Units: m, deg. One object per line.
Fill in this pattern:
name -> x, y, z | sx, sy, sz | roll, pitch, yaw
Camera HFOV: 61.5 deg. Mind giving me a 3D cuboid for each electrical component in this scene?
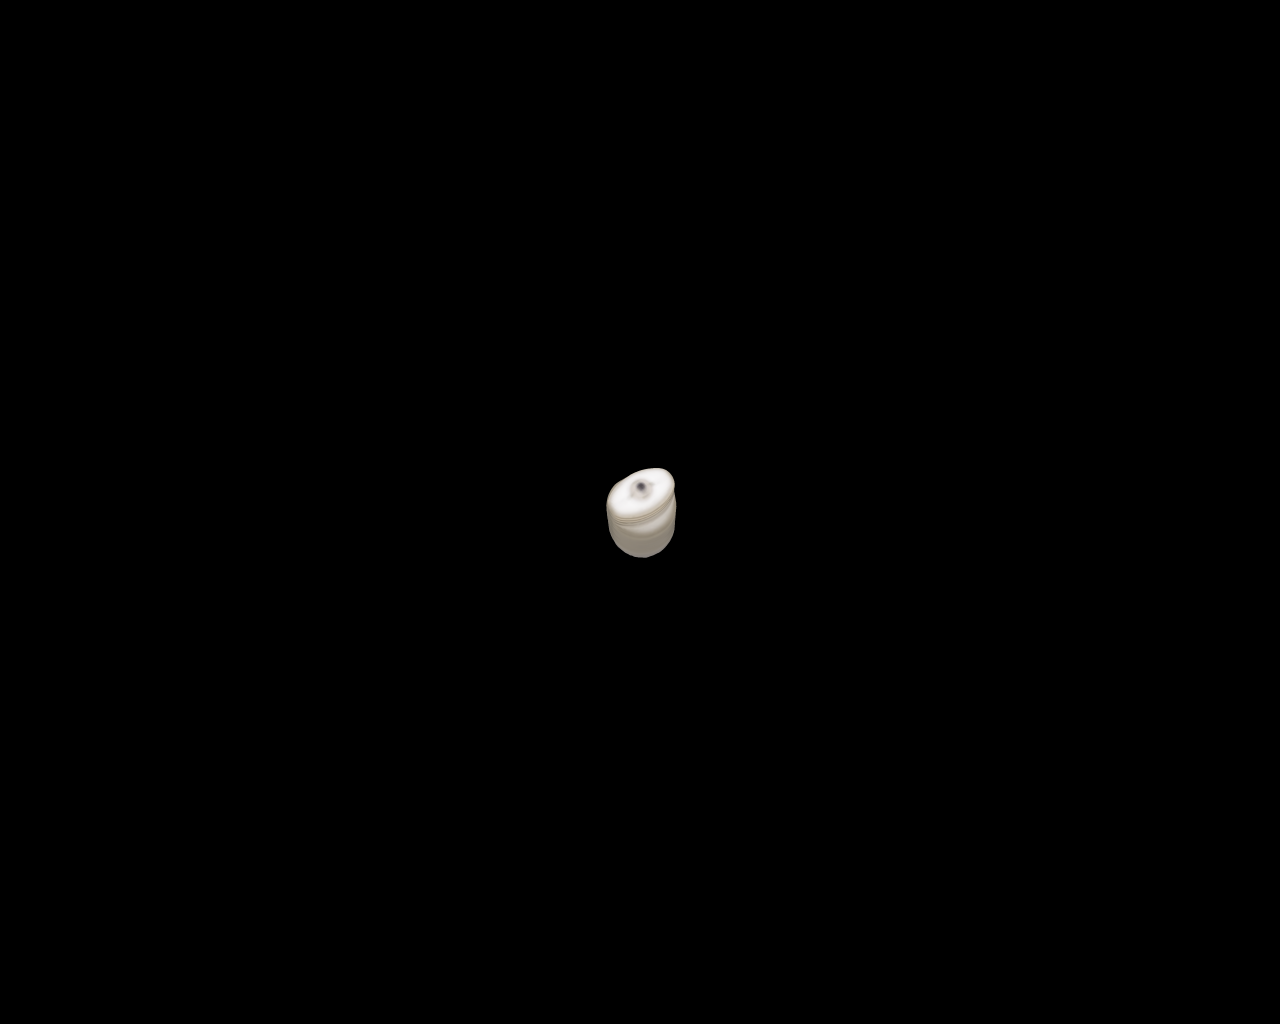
electrical component -> 0.001, -0.003, 0.650 | 0.043, 0.043, 0.081 | 0, -18, 0
